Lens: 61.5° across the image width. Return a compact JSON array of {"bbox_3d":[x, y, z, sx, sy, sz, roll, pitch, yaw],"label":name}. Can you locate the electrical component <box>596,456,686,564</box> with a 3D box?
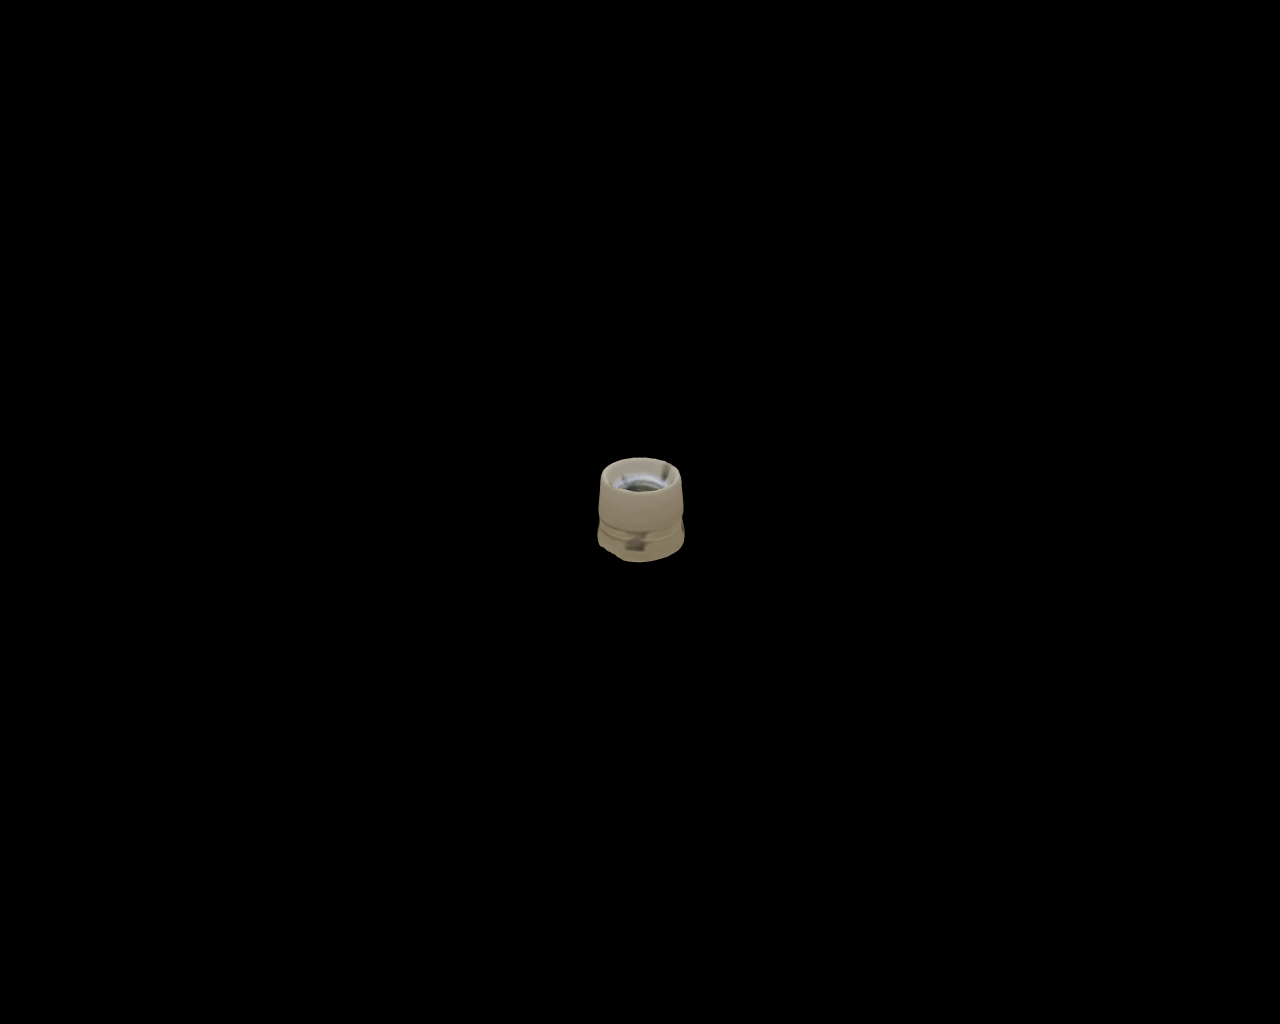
[{"bbox_3d":[0.001,-0.003,0.650,0.055,0.047,0.055,0,29,0],"label":"electrical component"}]
